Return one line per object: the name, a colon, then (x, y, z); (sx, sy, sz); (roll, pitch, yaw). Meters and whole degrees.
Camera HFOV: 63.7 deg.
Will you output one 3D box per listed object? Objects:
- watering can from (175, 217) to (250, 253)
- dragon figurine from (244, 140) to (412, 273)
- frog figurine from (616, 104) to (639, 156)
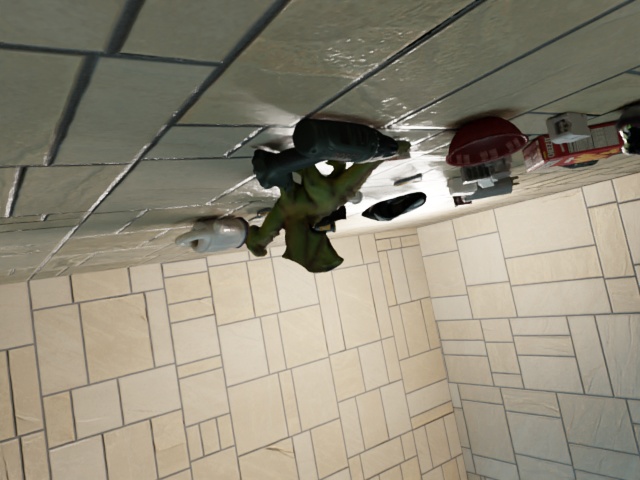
watering can: (-0.314, -0.021, 1.609); (0.225, 0.104, 0.345); (-8, 175, -39)
dragon figurine: (0.003, -0.053, 1.062); (0.408, 0.245, 0.122); (-11, 170, 27)
frog figurine: (0.730, -0.266, 1.116); (0.161, 0.123, 0.135); (-46, 176, -18)
